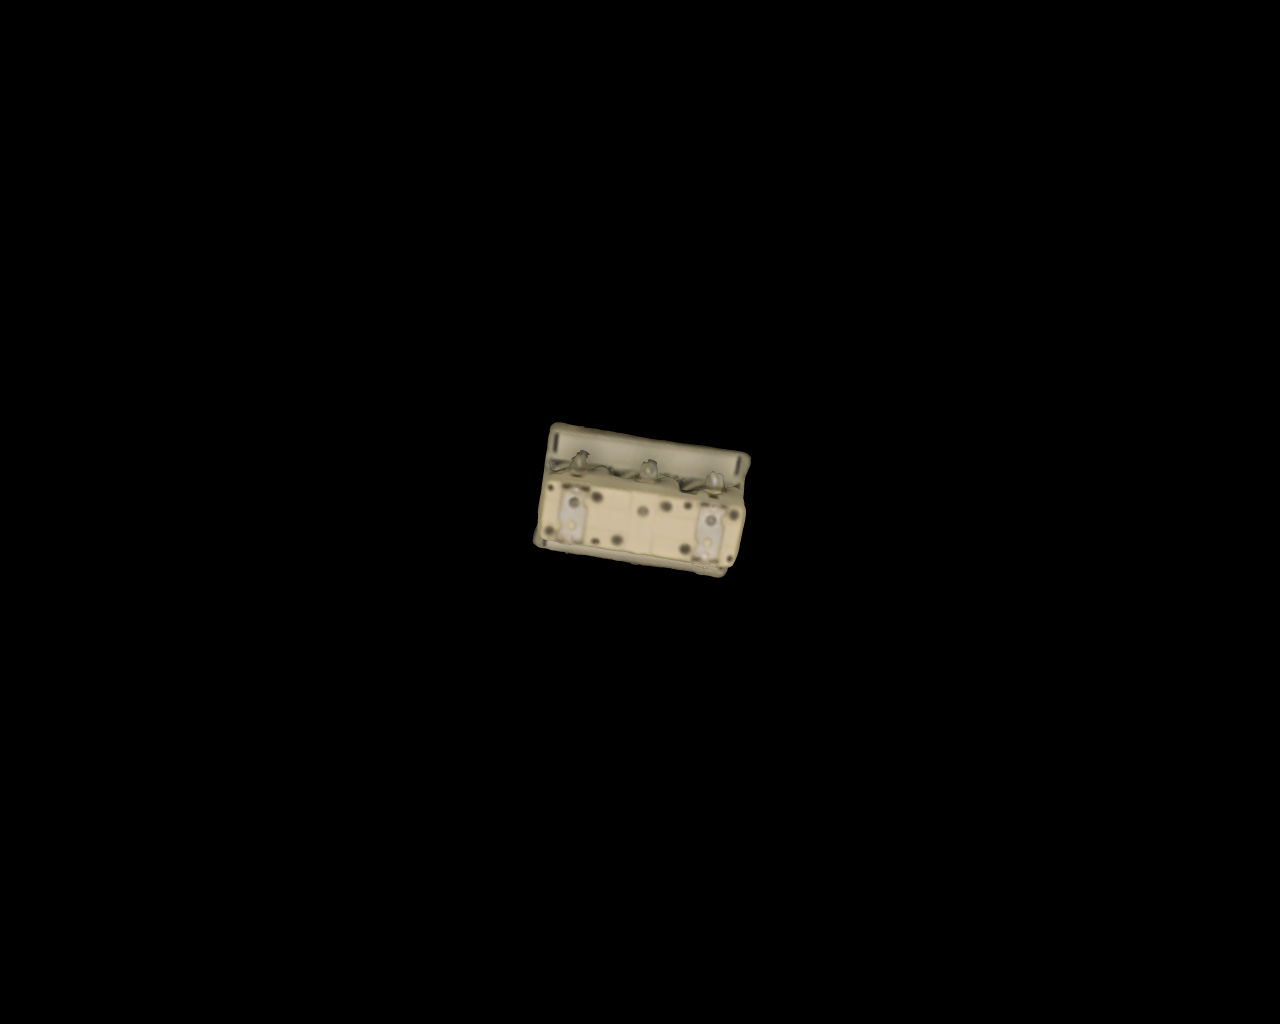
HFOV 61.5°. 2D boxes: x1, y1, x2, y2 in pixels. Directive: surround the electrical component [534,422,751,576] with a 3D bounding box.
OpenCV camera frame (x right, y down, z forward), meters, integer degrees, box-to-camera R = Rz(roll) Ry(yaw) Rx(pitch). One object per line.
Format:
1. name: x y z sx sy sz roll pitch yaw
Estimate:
1. electrical component: 0.001 -0.003 0.650 0.121 0.078 0.063 10 20 -3
